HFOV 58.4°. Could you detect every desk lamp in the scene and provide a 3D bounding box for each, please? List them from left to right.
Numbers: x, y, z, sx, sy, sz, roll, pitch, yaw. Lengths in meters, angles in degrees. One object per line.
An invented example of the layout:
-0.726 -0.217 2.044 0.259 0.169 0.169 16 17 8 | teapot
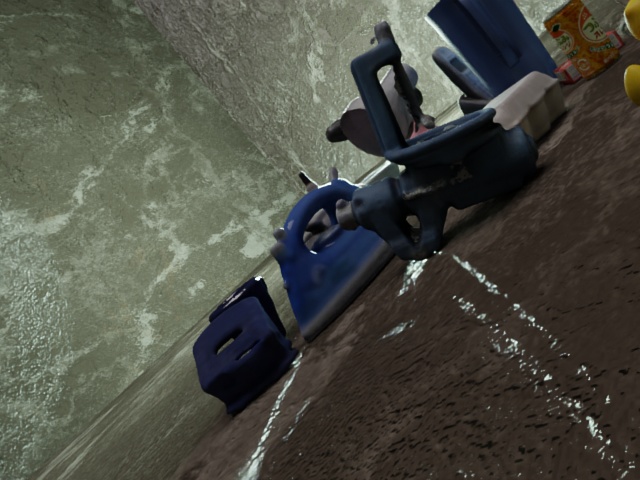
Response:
0.167 -0.214 1.066 0.203 0.213 0.117 -43 6 -28 | desk lamp

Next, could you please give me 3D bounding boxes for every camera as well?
0.004 0.011 0.958 0.137 0.101 0.143 -43 6 -33 | camera

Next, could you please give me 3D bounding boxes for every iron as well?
0.007 0.003 0.755 0.118 0.141 0.259 -36 7 43 | iron

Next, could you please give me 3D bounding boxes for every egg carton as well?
0.245 -0.150 0.734 0.150 0.069 0.107 -43 6 -34 | egg carton

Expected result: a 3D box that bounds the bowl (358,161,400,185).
0.118 -0.098 1.242 0.167 0.075 0.167 -40 5 4 | bowl

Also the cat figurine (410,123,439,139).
0.168 -0.130 0.857 0.067 0.118 0.128 -38 5 27 | cat figurine

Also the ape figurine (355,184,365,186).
0.088 -0.061 1.016 0.076 0.092 0.078 -40 5 -2 | ape figurine

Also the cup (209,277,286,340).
-0.089 0.109 0.814 0.091 0.095 0.118 -37 6 31 | cup

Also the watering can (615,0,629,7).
0.335 -0.286 0.520 0.172 0.194 0.101 -36 7 45 | watering can

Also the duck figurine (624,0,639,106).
0.286 -0.169 0.476 0.104 0.086 0.077 -41 5 -7 | duck figurine

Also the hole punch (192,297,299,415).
-0.091 0.129 0.665 0.108 0.091 0.101 -40 5 -1 | hole punch

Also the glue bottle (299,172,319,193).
0.016 -0.061 1.093 0.078 0.173 0.037 -44 6 -36 | glue bottle

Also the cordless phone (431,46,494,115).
0.306 -0.319 1.121 0.094 0.185 0.148 -35 7 46 | cordless phone

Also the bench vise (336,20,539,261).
0.084 -0.098 0.594 0.207 0.220 0.121 -40 5 3 | bench vise

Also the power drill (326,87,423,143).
0.151 -0.209 1.187 0.230 0.208 0.075 -42 5 -21 | power drill
